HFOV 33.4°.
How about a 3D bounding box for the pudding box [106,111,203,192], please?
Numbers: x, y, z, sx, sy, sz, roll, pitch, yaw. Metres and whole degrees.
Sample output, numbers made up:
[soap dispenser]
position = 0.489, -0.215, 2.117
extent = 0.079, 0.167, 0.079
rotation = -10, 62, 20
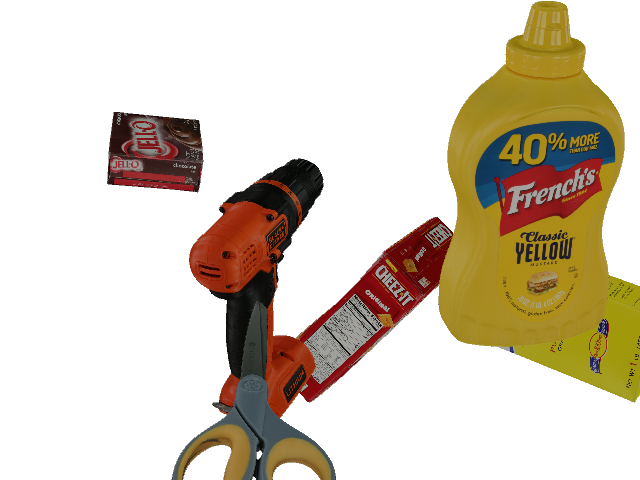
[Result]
[pudding box]
position = -0.165, -0.089, 1.063
extent = 0.090, 0.039, 0.113
rotation = 5, 25, -11

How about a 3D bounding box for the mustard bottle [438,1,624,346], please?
[mustard bottle]
position = 0.118, -0.036, 0.590
extent = 0.096, 0.192, 0.058
rotation = -5, 27, -8

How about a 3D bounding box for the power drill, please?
[power drill]
position = -0.043, 0.041, 0.887
extent = 0.057, 0.188, 0.184
rotation = 9, 30, 24

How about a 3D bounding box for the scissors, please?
[scissors]
position = -0.023, 0.098, 0.622
extent = 0.096, 0.016, 0.201
rotation = 12, 31, 11

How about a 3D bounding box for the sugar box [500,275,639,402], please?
[sugar box]
position = 0.204, 0.063, 0.929
extent = 0.176, 0.093, 0.048
rotation = 19, 34, 25

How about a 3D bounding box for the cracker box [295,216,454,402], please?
[cracker box]
position = 0.061, 0.078, 1.260
extent = 0.214, 0.072, 0.164
rotation = -46, -7, 30
